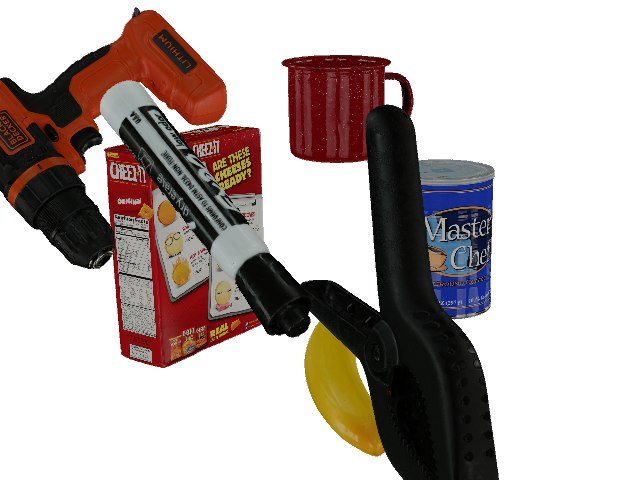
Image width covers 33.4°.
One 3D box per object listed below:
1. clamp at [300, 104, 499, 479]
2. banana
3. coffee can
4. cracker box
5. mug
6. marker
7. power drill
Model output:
[{"bbox_3d":[0.044,0.046,0.548,0.036,0.165,0.210,-6,47,-21],"label":"clamp"},{"bbox_3d":[0.022,0.090,0.777,0.069,0.037,0.197,3,23,7],"label":"banana"},{"bbox_3d":[0.120,-0.003,1.064,0.103,0.140,0.103,-1,14,0],"label":"coffee can"},{"bbox_3d":[-0.132,0.001,1.078,0.072,0.214,0.163,8,18,35],"label":"cracker box"},{"bbox_3d":[0.025,-0.115,0.919,0.117,0.081,0.093,-7,17,-20],"label":"mug"},{"bbox_3d":[-0.041,-0.012,0.374,0.020,0.020,0.121,0,42,-51],"label":"marker"},{"bbox_3d":[-0.165,-0.085,0.818,0.187,0.184,0.057,-35,-15,-28],"label":"power drill"}]
